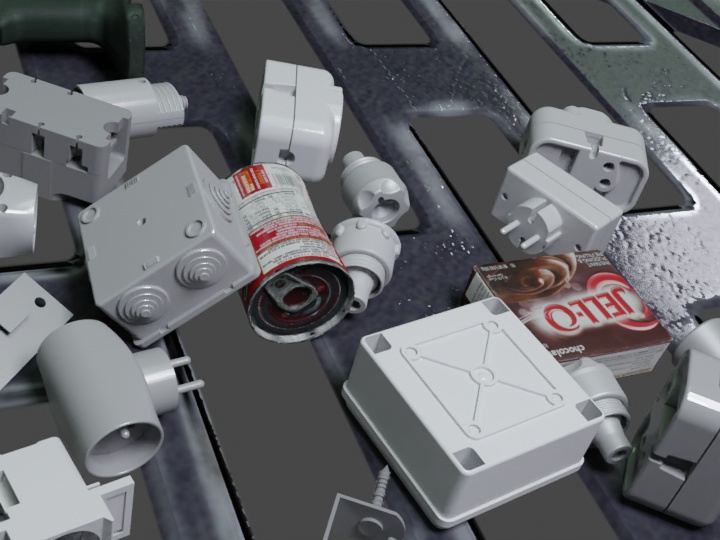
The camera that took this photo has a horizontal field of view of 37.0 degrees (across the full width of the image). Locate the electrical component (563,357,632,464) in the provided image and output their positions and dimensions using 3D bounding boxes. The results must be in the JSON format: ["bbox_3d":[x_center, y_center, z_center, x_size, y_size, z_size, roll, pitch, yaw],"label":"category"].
[{"bbox_3d":[0.143,0.087,0.651,0.043,0.043,0.062,-3,45,-22],"label":"electrical component"}]

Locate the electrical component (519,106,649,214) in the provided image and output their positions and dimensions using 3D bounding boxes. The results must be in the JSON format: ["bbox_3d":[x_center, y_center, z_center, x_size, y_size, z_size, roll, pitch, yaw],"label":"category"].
[{"bbox_3d":[0.177,-0.090,0.857,0.095,0.053,0.059,14,40,-3],"label":"electrical component"}]

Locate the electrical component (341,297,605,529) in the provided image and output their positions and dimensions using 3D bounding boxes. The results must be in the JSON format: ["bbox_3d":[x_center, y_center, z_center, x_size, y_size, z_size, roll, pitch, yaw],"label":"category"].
[{"bbox_3d":[0.064,0.079,0.624,0.109,0.056,0.108,-15,49,-32],"label":"electrical component"}]

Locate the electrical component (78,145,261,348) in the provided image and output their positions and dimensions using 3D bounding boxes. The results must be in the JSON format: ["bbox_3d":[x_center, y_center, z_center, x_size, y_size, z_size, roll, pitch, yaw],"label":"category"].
[{"bbox_3d":[-0.117,-0.016,0.644,0.100,0.048,0.099,-32,48,8],"label":"electrical component"}]

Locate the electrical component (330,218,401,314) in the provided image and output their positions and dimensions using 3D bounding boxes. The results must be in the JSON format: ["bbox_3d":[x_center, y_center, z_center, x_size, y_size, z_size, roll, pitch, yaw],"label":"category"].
[{"bbox_3d":[0.000,0.000,0.704,0.048,0.048,0.062,14,48,-3],"label":"electrical component"}]

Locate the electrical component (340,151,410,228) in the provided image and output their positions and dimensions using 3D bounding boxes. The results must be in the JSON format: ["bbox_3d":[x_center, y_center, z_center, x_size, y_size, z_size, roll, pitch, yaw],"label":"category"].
[{"bbox_3d":[0.006,-0.061,0.775,0.043,0.043,0.062,-7,44,-25],"label":"electrical component"}]

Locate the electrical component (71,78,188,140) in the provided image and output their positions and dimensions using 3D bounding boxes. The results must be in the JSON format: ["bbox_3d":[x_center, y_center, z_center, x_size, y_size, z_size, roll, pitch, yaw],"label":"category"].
[{"bbox_3d":[-0.164,-0.117,0.781,0.081,0.043,0.043,-13,48,-30],"label":"electrical component"}]

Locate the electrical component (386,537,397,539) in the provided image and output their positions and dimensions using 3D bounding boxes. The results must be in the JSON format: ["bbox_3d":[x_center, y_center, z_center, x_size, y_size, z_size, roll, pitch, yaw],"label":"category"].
[{"bbox_3d":[0.025,0.161,0.532,0.046,0.040,0.040,28,41,7],"label":"electrical component"}]

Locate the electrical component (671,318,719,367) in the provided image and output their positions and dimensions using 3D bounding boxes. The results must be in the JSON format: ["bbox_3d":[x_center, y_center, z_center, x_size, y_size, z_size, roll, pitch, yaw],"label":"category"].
[{"bbox_3d":[0.240,0.066,0.707,0.045,0.045,0.055,-13,48,-30],"label":"electrical component"}]

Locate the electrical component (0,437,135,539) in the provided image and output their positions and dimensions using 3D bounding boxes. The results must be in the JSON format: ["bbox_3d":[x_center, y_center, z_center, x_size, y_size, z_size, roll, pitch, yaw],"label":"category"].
[{"bbox_3d":[-0.154,0.118,0.518,0.081,0.042,0.063,-15,48,-33],"label":"electrical component"}]

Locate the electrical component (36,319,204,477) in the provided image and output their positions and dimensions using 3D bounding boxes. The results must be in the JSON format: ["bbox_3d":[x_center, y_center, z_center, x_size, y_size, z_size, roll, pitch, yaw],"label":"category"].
[{"bbox_3d":[-0.125,0.065,0.586,0.079,0.044,0.077,-13,48,-30],"label":"electrical component"}]

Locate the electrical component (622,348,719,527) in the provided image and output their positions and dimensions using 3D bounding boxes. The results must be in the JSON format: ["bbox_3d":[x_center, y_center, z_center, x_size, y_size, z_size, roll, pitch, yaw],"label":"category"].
[{"bbox_3d":[0.197,0.099,0.616,0.059,0.095,0.053,21,40,5],"label":"electrical component"}]

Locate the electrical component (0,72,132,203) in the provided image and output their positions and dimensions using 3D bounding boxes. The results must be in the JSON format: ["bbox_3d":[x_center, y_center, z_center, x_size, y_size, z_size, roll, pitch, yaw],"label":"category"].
[{"bbox_3d":[-0.205,-0.085,0.721,0.089,0.055,0.050,19,40,2],"label":"electrical component"}]

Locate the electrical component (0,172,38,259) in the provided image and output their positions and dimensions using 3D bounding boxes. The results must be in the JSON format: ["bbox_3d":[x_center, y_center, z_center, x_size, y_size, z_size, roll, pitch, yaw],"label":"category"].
[{"bbox_3d":[-0.237,-0.023,0.648,0.077,0.044,0.079,4,42,-15],"label":"electrical component"}]

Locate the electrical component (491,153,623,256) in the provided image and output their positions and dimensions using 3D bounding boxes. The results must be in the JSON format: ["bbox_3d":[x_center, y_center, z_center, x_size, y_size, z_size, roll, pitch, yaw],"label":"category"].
[{"bbox_3d":[0.132,-0.035,0.785,0.083,0.047,0.076,38,45,24],"label":"electrical component"}]

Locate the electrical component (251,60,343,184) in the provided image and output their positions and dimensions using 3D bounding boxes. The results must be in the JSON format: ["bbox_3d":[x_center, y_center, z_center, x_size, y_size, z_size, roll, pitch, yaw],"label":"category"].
[{"bbox_3d":[-0.047,-0.110,0.805,0.059,0.053,0.095,9,41,-9],"label":"electrical component"}]
